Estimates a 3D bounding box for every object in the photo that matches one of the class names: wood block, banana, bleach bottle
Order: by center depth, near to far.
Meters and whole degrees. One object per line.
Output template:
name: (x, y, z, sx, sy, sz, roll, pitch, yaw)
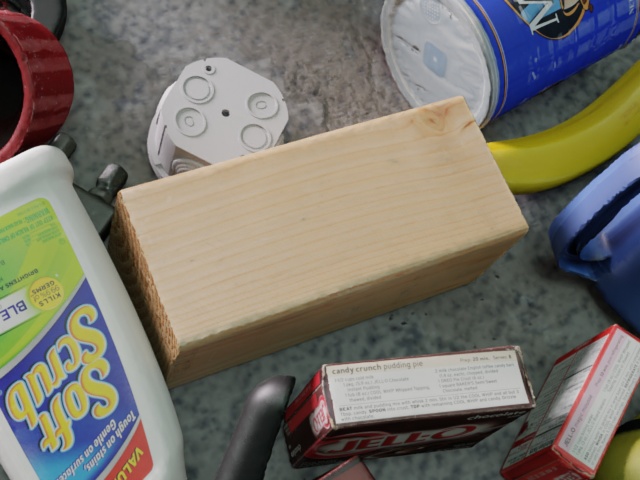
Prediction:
bleach bottle: (-0.115, 0.084, 0.538, 0.102, 0.068, 0.251, -30, 86, -12)
wood block: (-0.004, 0.001, 0.597, 0.205, 0.090, 0.091, -18, 73, -21)
banana: (0.165, -0.073, 0.690, 0.197, 0.037, 0.069, -35, 121, -19)

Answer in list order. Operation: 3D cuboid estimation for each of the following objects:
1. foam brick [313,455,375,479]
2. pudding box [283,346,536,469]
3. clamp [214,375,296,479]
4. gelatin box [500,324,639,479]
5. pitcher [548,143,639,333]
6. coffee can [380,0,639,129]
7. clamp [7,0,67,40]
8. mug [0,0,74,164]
foam brick: (0.002, 0.150, 0.542, 0.053, 0.078, 0.051, -29, 80, -23)
pudding box: (0.044, 0.091, 0.571, 0.113, 0.090, 0.039, -5, 69, -17)
clamp: (-0.041, 0.184, 0.484, 0.210, 0.036, 0.164, -41, 91, 10)
gelatin box: (0.145, 0.099, 0.603, 0.030, 0.073, 0.089, 34, 63, 1)
pitcher: (0.248, -0.041, 0.595, 0.145, 0.243, 0.149, 38, 58, 6)
coffee can: (0.124, -0.142, 0.683, 0.140, 0.103, 0.103, -30, 78, -24)
clamp: (-0.209, -0.164, 0.641, 0.120, 0.039, 0.171, -6, 70, -15)
mug: (-0.182, -0.094, 0.568, 0.093, 0.081, 0.117, 0, 101, 7)
